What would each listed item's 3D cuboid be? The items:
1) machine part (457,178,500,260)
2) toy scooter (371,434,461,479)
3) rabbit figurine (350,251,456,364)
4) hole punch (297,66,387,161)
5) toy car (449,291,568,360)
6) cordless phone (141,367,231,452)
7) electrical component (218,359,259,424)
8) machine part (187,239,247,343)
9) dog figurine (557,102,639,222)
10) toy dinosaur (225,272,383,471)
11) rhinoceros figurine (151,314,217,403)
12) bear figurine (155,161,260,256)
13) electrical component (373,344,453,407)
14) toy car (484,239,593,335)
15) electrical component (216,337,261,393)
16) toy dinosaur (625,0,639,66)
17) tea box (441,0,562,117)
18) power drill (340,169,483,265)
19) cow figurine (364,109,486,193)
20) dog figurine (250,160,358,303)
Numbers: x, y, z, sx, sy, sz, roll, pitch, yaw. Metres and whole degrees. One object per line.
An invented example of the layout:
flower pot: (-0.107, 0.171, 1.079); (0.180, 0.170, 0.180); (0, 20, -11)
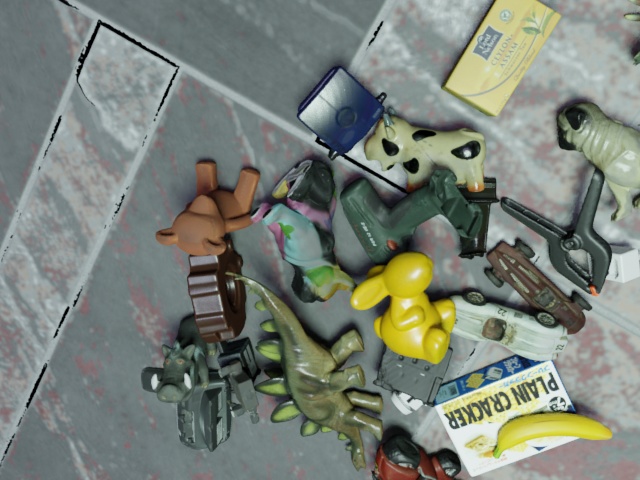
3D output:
machine part: (0.259, -0.036, 0.900); (0.084, 0.039, 0.138); (4, 91, 1)
toy scooter: (0.162, 0.434, 0.992); (0.184, 0.075, 0.135); (24, 113, -25)
rabbit figurine: (0.139, 0.088, 0.859); (0.163, 0.122, 0.173); (14, 130, 29)
hole punch: (0.033, -0.208, 0.867); (0.116, 0.092, 0.142); (41, 100, -7)
toy car: (0.310, 0.146, 0.905); (0.202, 0.056, 0.073); (17, 127, 18)
cordless phone: (-0.265, 0.320, 1.034); (0.184, 0.089, 0.146); (6, 105, 17)
electrical component: (-0.141, 0.261, 0.929); (0.045, 0.078, 0.102); (-18, 108, -19)
machine part: (-0.170, 0.085, 0.914); (0.056, 0.179, 0.179); (-8, 102, 6)
dog figurine: (0.479, -0.147, 0.834); (0.172, 0.121, 0.190); (-19, 75, -30)
toy dinosaur: (-0.014, 0.236, 0.942); (0.199, 0.105, 0.470); (-15, 112, 12)
rhinoceros figurine: (-0.234, 0.211, 0.943); (0.073, 0.190, 0.112); (3, 121, 2)
bear figurine: (-0.179, -0.052, 0.869); (0.120, 0.196, 0.131); (11, 103, 7)
electrical component: (0.166, 0.207, 0.938); (0.115, 0.058, 0.134); (17, 85, 13)
toy car: (0.370, 0.085, 0.912); (0.202, 0.053, 0.089); (43, 107, -5)
electrical component: (-0.155, 0.211, 0.990); (0.048, 0.075, 0.119); (-16, 97, 10)
toy dinosaur: (0.583, -0.216, 0.792); (0.192, 0.131, 0.404); (-17, 105, 23)
tea box: (0.275, -0.287, 0.830); (0.098, 0.068, 0.169); (29, 105, -1)
power drill: (0.152, -0.017, 0.860); (0.232, 0.086, 0.207); (52, 143, -14)
cow figurine: (0.165, -0.144, 0.860); (0.195, 0.085, 0.127); (3, 112, 20)
dog figurine: (-0.002, -0.003, 0.905); (0.191, 0.109, 0.219); (-49, 113, -16)
